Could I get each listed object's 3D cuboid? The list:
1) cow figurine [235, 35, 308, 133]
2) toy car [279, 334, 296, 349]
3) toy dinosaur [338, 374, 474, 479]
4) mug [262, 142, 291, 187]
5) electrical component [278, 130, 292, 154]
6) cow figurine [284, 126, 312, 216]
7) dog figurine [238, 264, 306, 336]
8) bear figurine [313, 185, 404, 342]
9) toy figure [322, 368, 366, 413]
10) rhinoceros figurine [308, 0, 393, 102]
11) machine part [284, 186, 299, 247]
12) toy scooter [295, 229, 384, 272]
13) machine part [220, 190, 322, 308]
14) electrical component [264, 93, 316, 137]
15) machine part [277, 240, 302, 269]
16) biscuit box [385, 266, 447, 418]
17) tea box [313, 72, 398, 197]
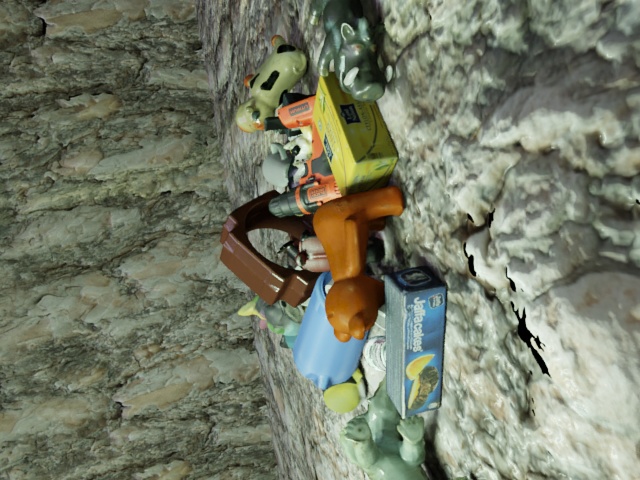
[{"bbox_3d":[-0.095,-0.293,1.057,0.195,0.085,0.127,-51,41,12],"label":"cow figurine"},{"bbox_3d":[-0.028,0.214,1.279,0.162,0.109,0.103,153,125,-66],"label":"toy car"},{"bbox_3d":[0.136,0.364,0.748,0.192,0.131,0.405,77,168,-48],"label":"toy dinosaur"},{"bbox_3d":[-0.081,-0.173,1.252,0.107,0.081,0.109,30,133,59],"label":"mug"},{"bbox_3d":[-0.064,-0.229,1.202,0.102,0.045,0.078,-117,23,-48],"label":"electrical component"},{"bbox_3d":[-0.025,-0.132,0.994,0.068,0.098,0.167,-1,-102,-62],"label":"cow figurine"},{"bbox_3d":[-0.112,0.168,1.268,0.219,0.108,0.191,-38,27,39],"label":"dog figurine"},{"bbox_3d":[0.060,0.037,0.744,0.120,0.132,0.196,124,134,-69],"label":"bear figurine"},{"bbox_3d":[0.032,0.270,1.103,0.180,0.089,0.082,60,174,45],"label":"toy figure"},{"bbox_3d":[0.044,-0.271,0.727,0.112,0.073,0.190,139,122,-61],"label":"rhinoceros figurine"},{"bbox_3d":[-0.037,-0.040,1.216,0.179,0.056,0.179,168,90,-77],"label":"machine part"},{"bbox_3d":[0.015,0.008,0.897,0.184,0.135,0.075,-136,36,-68],"label":"toy scooter"},{"bbox_3d":[-0.068,0.013,0.995,0.201,0.201,0.087,40,132,13],"label":"machine part"},{"bbox_3d":[-0.050,-0.231,1.001,0.074,0.119,0.048,96,157,-54],"label":"electrical component"},{"bbox_3d":[-0.026,0.055,1.095,0.139,0.039,0.084,42,151,12],"label":"machine part"},{"bbox_3d":[0.125,0.137,0.716,0.063,0.059,0.202,-124,27,-61],"label":"biscuit box"},{"bbox_3d":[0.047,-0.155,0.790,0.098,0.068,0.170,105,150,-58],"label":"tea box"}]
